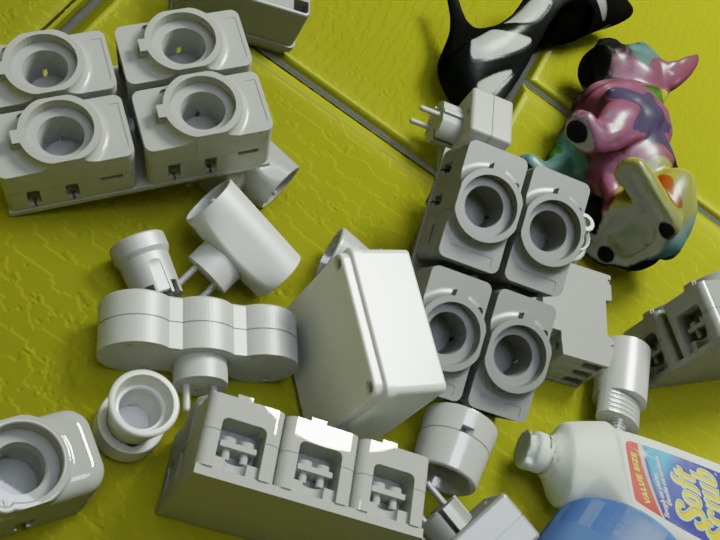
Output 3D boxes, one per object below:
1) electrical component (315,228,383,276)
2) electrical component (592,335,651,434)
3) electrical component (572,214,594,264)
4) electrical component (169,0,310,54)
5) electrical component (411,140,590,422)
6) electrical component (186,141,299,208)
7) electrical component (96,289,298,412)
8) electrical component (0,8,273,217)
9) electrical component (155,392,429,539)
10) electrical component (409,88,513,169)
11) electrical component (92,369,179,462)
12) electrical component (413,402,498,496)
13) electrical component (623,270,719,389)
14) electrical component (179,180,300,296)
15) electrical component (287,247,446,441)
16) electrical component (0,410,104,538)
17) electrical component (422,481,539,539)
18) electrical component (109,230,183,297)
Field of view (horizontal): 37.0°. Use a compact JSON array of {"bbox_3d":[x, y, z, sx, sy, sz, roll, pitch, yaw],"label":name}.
[{"bbox_3d":[0.000,0.000,0.819,0.055,0.045,0.045,29,54,-11],"label":"electrical component"},{"bbox_3d":[0.211,0.098,0.871,0.043,0.043,0.081,25,54,-13],"label":"electrical component"},{"bbox_3d":[0.174,-0.026,0.911,0.048,0.062,0.048,13,58,-21],"label":"electrical component"},{"bbox_3d":[-0.099,-0.250,0.904,0.109,0.056,0.108,12,58,-21],"label":"electrical component"},{"bbox_3d":[0.095,0.009,0.804,0.105,0.060,0.186,19,82,-16],"label":"electrical component"},{"bbox_3d":[-0.099,-0.078,0.814,0.077,0.043,0.079,43,53,1],"label":"electrical component"},{"bbox_3d":[-0.108,0.061,0.723,0.138,0.052,0.073,8,60,-23],"label":"electrical component"},{"bbox_3d":[-0.165,-0.115,0.759,0.186,0.060,0.105,-13,68,-15],"label":"electrical component"},{"bbox_3d":[-0.042,0.135,0.691,0.150,0.089,0.061,20,56,-16],"label":"electrical component"},{"bbox_3d":[0.080,-0.120,0.915,0.077,0.065,0.047,19,56,-17],"label":"electrical component"},{"bbox_3d":[-0.144,0.094,0.684,0.045,0.055,0.045,12,58,-20],"label":"electrical component"},{"bbox_3d":[0.066,0.130,0.773,0.055,0.055,0.047,30,57,-9],"label":"electrical component"},{"bbox_3d":[0.333,0.046,0.925,0.186,0.105,0.060,-3,64,-29],"label":"electrical component"},{"bbox_3d":[-0.096,-0.010,0.772,0.079,0.044,0.077,-46,108,-13],"label":"electrical component"},{"bbox_3d":[0.000,0.055,0.747,0.056,0.108,0.108,0,63,-30],"label":"electrical component"},{"bbox_3d":[-0.204,0.122,0.634,0.095,0.059,0.053,-13,70,-32],"label":"electrical component"},{"bbox_3d":[0.062,0.179,0.731,0.083,0.047,0.075,-38,83,-18],"label":"electrical component"},{"bbox_3d":[-0.147,0.001,0.747,0.040,0.040,0.046,-17,78,-33],"label":"electrical component"}]
